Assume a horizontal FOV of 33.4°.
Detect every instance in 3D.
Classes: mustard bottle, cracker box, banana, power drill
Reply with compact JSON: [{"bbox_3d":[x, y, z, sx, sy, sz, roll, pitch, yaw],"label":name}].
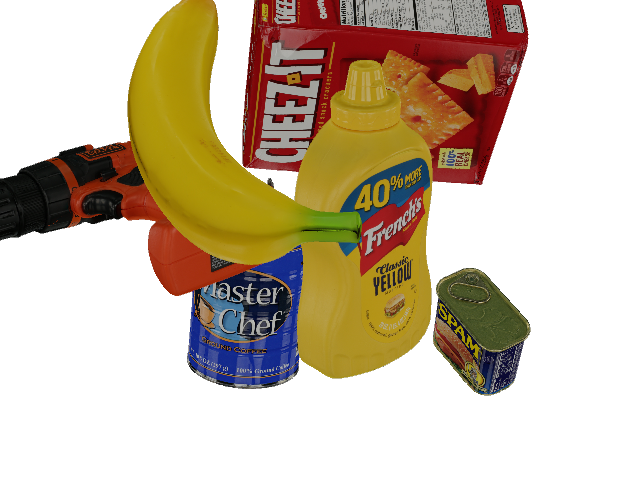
[{"bbox_3d":[0.028,-0.016,0.650,0.096,0.192,0.058,-23,34,-34],"label":"mustard bottle"},{"bbox_3d":[0.047,-0.127,0.882,0.213,0.072,0.164,3,-39,-6],"label":"cracker box"},{"bbox_3d":[-0.051,-0.048,0.474,0.069,0.037,0.198,-15,46,-18],"label":"banana"},{"bbox_3d":[-0.135,-0.021,0.749,0.184,0.057,0.188,-24,34,-39],"label":"power drill"}]

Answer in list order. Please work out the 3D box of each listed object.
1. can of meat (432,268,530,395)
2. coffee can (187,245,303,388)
[{"bbox_3d":[0.156,0.093,1.062,0.057,0.084,0.102,-24,52,-20],"label":"can of meat"},{"bbox_3d":[-0.062,0.045,0.940,0.103,0.140,0.103,6,20,-2],"label":"coffee can"}]
